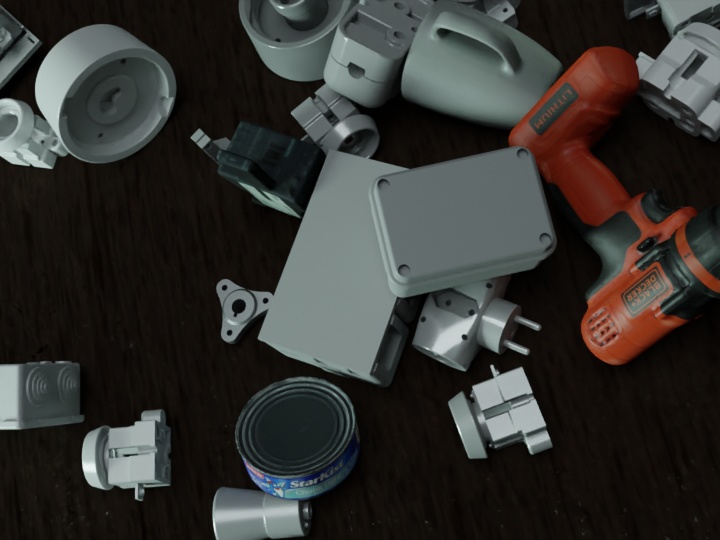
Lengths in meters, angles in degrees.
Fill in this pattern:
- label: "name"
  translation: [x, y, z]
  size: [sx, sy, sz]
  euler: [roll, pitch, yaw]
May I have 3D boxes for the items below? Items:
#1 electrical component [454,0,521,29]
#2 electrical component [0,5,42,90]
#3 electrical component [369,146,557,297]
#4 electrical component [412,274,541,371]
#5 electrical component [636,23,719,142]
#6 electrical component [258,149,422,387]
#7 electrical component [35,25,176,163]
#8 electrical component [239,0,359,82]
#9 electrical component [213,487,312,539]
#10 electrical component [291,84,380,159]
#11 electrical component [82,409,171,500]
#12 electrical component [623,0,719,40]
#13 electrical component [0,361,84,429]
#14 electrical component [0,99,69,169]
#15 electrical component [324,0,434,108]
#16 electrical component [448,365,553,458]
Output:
- label: "electrical component"
  translation: [0.089, -0.224, 0.836]
  size: [0.058, 0.057, 0.078]
  euler: [-34, 66, 5]
- label: "electrical component"
  translation: [-0.356, -0.186, 0.962]
  size: [0.079, 0.063, 0.121]
  euler: [41, 88, 24]
- label: "electrical component"
  translation: [0.067, -0.032, 0.721]
  size: [0.113, 0.057, 0.078]
  euler: [-13, 79, -2]
- label: "electrical component"
  translation: [0.088, 0.035, 0.760]
  size: [0.079, 0.043, 0.077]
  euler: [23, 81, 23]
- label: "electrical component"
  translation: [0.237, -0.136, 0.761]
  size: [0.078, 0.058, 0.057]
  euler: [39, 90, 25]
- label: "electrical component"
  translation: [0.000, 0.000, 0.788]
  size: [0.089, 0.061, 0.150]
  euler: [16, 79, 20]
- label: "electrical component"
  translation: [-0.213, -0.149, 0.884]
  size: [0.108, 0.108, 0.060]
  euler: [-46, 60, -1]
- label: "electrical component"
  translation: [-0.046, -0.215, 0.875]
  size: [0.108, 0.060, 0.108]
  euler: [-5, 71, 16]
- label: "electrical component"
  translation: [-0.067, 0.174, 0.767]
  size: [0.065, 0.044, 0.044]
  euler: [-7, 71, 10]
- label: "electrical component"
  translation: [-0.016, -0.111, 0.840]
  size: [0.066, 0.048, 0.055]
  euler: [-39, 58, 2]
- label: "electrical component"
  translation: [-0.175, 0.140, 0.810]
  size: [0.055, 0.048, 0.066]
  euler: [-6, 71, 8]
- label: "electrical component"
  translation: [0.238, -0.203, 0.791]
  size: [0.081, 0.042, 0.063]
  euler: [-25, 69, 9]
- label: "electrical component"
  translation: [-0.273, 0.095, 0.827]
  size: [0.100, 0.100, 0.048]
  euler: [-3, 85, 17]
- label: "electrical component"
  translation: [-0.292, -0.117, 0.923]
  size: [0.066, 0.055, 0.048]
  euler: [8, 76, 20]
- label: "electrical component"
  translation: [0.015, -0.170, 0.823]
  size: [0.054, 0.059, 0.095]
  euler: [29, 48, 6]
- label: "electrical component"
  translation: [0.094, 0.100, 0.737]
  size: [0.055, 0.048, 0.066]
  euler: [-21, 68, 2]
